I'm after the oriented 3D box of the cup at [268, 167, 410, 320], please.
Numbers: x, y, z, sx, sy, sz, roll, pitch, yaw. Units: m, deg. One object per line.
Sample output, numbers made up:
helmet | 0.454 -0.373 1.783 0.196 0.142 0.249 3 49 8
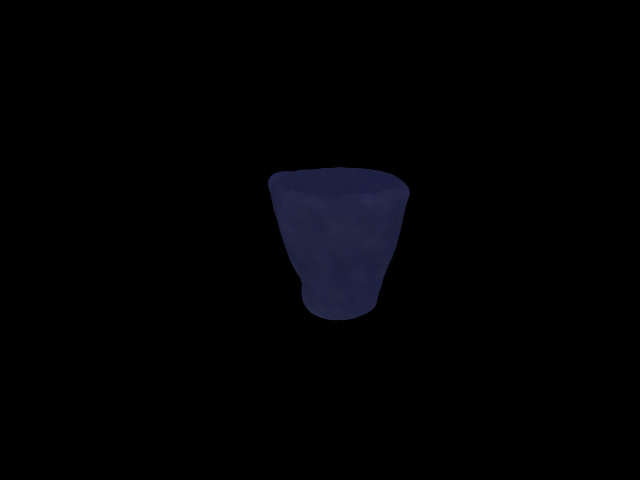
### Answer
cup | 0.004 0.001 0.400 0.092 0.095 0.117 -17 26 -41
